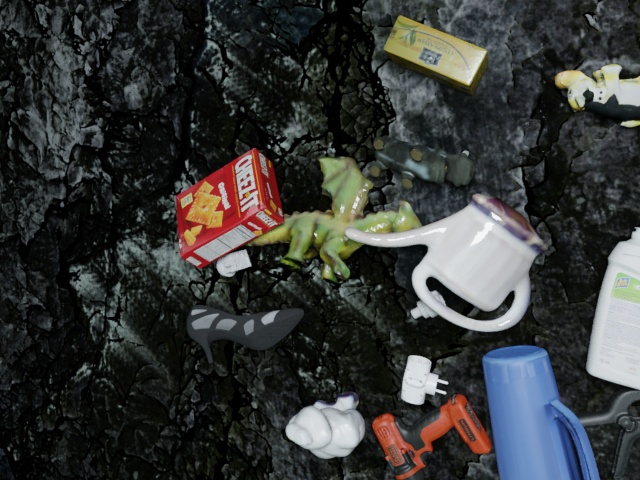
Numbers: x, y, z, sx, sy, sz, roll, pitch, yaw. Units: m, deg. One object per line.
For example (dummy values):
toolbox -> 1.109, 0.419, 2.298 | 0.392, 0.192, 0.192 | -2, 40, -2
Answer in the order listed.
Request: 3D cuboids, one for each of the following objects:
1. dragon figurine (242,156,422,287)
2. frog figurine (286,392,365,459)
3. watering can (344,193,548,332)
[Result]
dragon figurine -> 0.003, -0.051, 1.009 | 0.412, 0.120, 0.245 | 19, 79, 23
frog figurine -> 0.008, 0.360, 0.958 | 0.137, 0.160, 0.122 | -2, 93, 19
watering can -> 0.234, 0.015, 0.884 | 0.346, 0.105, 0.223 | 35, 100, -8
